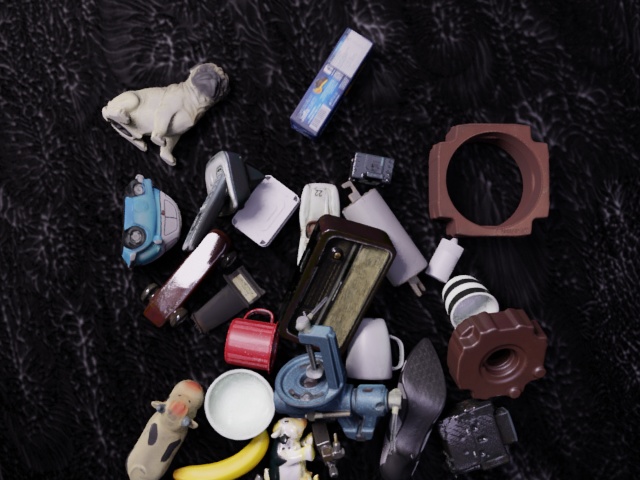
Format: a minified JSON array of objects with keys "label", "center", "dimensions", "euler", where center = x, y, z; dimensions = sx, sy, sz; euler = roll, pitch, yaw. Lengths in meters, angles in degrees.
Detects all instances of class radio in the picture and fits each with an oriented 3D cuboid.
[{"label":"radio","center":[0.022,0.077,0.918],"dimensions":[0.131,0.073,0.229],"euler":[20,110,-12]}]

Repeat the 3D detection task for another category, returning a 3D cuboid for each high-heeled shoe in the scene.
[{"label":"high-heeled shoe","center":[0.163,0.311,0.980],"dimensions":[0.086,0.145,0.249],"euler":[19,59,0]}]

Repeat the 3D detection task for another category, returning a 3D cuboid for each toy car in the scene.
[{"label":"toy car","center":[-0.300,-0.029,0.958],"dimensions":[0.103,0.109,0.161],"euler":[5,75,-24]},{"label":"toy car","center":[-0.002,-0.003,0.977],"dimensions":[0.074,0.056,0.201],"euler":[2,87,-1]},{"label":"toy car","center":[-0.236,0.067,0.971],"dimensions":[0.089,0.053,0.202],"euler":[37,83,5]}]

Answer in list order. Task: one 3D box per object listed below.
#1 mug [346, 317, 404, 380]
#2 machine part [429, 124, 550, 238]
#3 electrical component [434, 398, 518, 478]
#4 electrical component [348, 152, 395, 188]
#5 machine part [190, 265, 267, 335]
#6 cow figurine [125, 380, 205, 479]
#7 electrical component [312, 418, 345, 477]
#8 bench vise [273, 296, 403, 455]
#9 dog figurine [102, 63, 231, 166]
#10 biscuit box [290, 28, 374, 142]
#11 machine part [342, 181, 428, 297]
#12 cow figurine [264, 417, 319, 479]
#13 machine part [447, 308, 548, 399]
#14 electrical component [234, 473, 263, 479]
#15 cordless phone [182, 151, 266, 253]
[{"label":"mug","center":[0.100,0.192,0.963],"dimensions":[0.110,0.081,0.107],"euler":[1,84,-11]},{"label":"machine part","center":[0.302,-0.104,0.973],"dimensions":[0.202,0.087,0.201],"euler":[0,88,-3]},{"label":"electrical component","center":[0.282,0.350,0.970],"dimensions":[0.134,0.058,0.114],"euler":[-19,90,-2]},{"label":"electrical component","center":[0.091,-0.125,0.953],"dimensions":[0.075,0.119,0.047],"euler":[10,88,1]},{"label":"machine part","center":[-0.172,0.115,0.979],"dimensions":[0.139,0.039,0.084],"euler":[-42,97,-4]},{"label":"cow figurine","center":[-0.266,0.327,0.924],"dimensions":[0.085,0.127,0.195],"euler":[31,90,-3]},{"label":"electrical component","center":[0.016,0.353,0.948],"dimensions":[0.045,0.102,0.078],"euler":[-21,114,0]},{"label":"bench vise","center":[0.018,0.221,0.864],"dimensions":[0.224,0.129,0.240],"euler":[3,123,26]},{"label":"dog figurine","center":[-0.276,-0.256,0.971],"dimensions":[0.172,0.121,0.190],"euler":[31,73,-3]},{"label":"biscuit box","center":[0.021,-0.281,0.985],"dimensions":[0.059,0.063,0.202],"euler":[32,88,-1]},{"label":"machine part","center":[0.117,-0.005,0.970],"dimensions":[0.079,0.079,0.243],"euler":[-35,88,-2]},{"label":"cow figurine","center":[-0.056,0.379,0.959],"dimensions":[0.098,0.068,0.167],"euler":[-8,87,5]},{"label":"machine part","center":[0.310,0.202,0.939],"dimensions":[0.179,0.056,0.179],"euler":[-3,118,-6]},{"label":"electrical component","center":[-0.142,0.462,0.973],"dimensions":[0.063,0.021,0.094],"euler":[27,88,0]},{"label":"cordless phone","center":[-0.185,-0.053,0.921],"dimensions":[0.088,0.147,0.184],"euler":[34,73,-20]}]
